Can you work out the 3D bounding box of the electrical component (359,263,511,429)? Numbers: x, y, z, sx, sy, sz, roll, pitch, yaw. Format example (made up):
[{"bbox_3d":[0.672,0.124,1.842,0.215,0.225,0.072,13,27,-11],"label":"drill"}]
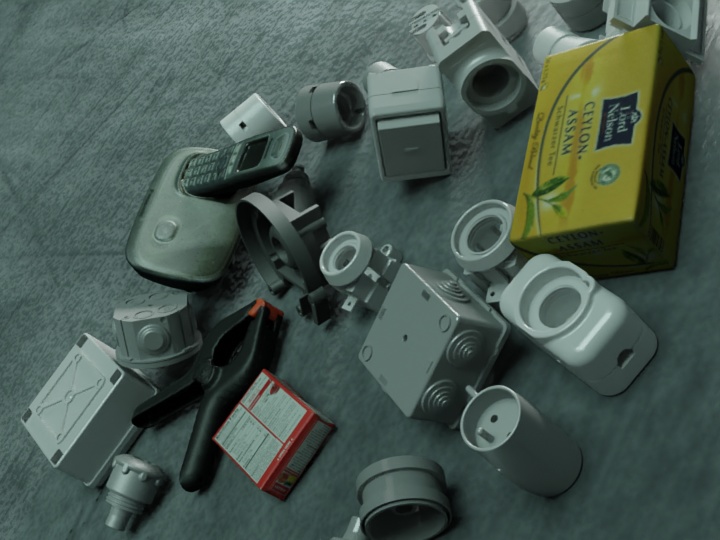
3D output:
[{"bbox_3d":[0.050,0.052,0.772,0.099,0.048,0.099,47,118,51],"label":"electrical component"}]

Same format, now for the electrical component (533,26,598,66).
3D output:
[{"bbox_3d":[0.168,-0.172,0.865,0.044,0.044,0.065,-46,34,6],"label":"electrical component"}]

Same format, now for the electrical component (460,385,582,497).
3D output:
[{"bbox_3d":[0.094,0.100,0.690,0.043,0.077,0.079,-48,39,4],"label":"electrical component"}]

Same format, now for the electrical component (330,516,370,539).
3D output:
[{"bbox_3d":[-0.008,0.201,0.737,0.043,0.043,0.062,0,59,44],"label":"electrical component"}]

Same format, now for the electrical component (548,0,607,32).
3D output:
[{"bbox_3d":[0.184,-0.275,0.904,0.052,0.074,0.138,-13,52,37],"label":"electrical component"}]

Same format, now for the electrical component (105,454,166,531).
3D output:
[{"bbox_3d":[-0.199,0.193,0.928,0.048,0.048,0.062,12,76,48],"label":"electrical component"}]

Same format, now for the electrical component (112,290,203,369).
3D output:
[{"bbox_3d":[-0.189,0.055,0.993,0.080,0.051,0.080,-7,20,2],"label":"electrical component"}]

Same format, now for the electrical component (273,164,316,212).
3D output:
[{"bbox_3d":[-0.061,-0.065,1.000,0.040,0.040,0.078,-22,47,31],"label":"electrical component"}]

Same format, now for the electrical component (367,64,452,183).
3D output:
[{"bbox_3d":[0.043,-0.115,0.903,0.062,0.096,0.061,-7,50,5],"label":"electrical component"}]

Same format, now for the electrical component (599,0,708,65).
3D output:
[{"bbox_3d":[0.222,-0.212,0.819,0.063,0.079,0.121,135,153,-57],"label":"electrical component"}]

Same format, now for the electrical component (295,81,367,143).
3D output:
[{"bbox_3d":[-0.027,-0.152,1.026,0.047,0.055,0.055,-4,57,38],"label":"electrical component"}]

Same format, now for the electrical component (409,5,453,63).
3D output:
[{"bbox_3d":[0.072,-0.215,0.986,0.040,0.046,0.040,-25,45,28],"label":"electrical component"}]

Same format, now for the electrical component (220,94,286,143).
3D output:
[{"bbox_3d":[-0.107,-0.147,1.099,0.047,0.055,0.055,-42,39,5],"label":"electrical component"}]

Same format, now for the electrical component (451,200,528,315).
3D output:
[{"bbox_3d":[0.103,-0.015,0.789,0.058,0.057,0.078,-11,53,38],"label":"electrical component"}]

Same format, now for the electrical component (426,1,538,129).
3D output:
[{"bbox_3d":[0.103,-0.165,0.882,0.050,0.089,0.055,-35,41,19],"label":"electrical component"}]

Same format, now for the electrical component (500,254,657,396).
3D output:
[{"bbox_3d":[0.141,0.033,0.713,0.053,0.059,0.095,-50,39,0],"label":"electrical component"}]

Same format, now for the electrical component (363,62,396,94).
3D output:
[{"bbox_3d":[0.029,-0.169,0.996,0.044,0.044,0.065,-48,34,3],"label":"electrical component"}]

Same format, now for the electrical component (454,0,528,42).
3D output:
[{"bbox_3d":[0.116,-0.232,0.949,0.045,0.055,0.045,-25,45,28],"label":"electrical component"}]

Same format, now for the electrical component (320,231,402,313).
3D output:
[{"bbox_3d":[0.000,0.000,0.878,0.048,0.055,0.066,18,74,49],"label":"electrical component"}]

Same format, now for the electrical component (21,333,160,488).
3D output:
[{"bbox_3d":[-0.255,0.131,1.019,0.108,0.056,0.109,-54,39,-5],"label":"electrical component"}]
